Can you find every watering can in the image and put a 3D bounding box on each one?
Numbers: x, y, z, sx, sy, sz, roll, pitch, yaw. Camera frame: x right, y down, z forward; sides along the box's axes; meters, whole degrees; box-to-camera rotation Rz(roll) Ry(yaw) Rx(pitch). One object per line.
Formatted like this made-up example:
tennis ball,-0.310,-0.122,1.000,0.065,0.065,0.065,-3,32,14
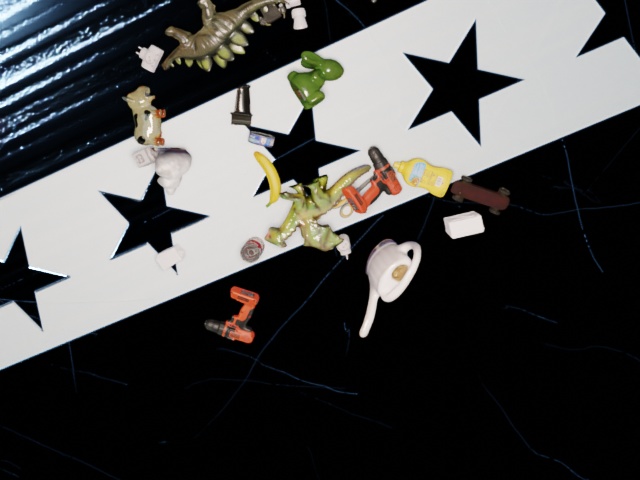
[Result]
watering can,0.208,0.137,1.703,0.103,0.345,0.228,30,13,-22

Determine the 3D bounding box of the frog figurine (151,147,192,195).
frog figurine,-0.489,-0.227,1.710,0.123,0.158,0.138,3,11,14

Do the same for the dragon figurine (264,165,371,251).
dragon figurine,0.005,-0.086,1.705,0.411,0.241,0.123,-17,7,-4
